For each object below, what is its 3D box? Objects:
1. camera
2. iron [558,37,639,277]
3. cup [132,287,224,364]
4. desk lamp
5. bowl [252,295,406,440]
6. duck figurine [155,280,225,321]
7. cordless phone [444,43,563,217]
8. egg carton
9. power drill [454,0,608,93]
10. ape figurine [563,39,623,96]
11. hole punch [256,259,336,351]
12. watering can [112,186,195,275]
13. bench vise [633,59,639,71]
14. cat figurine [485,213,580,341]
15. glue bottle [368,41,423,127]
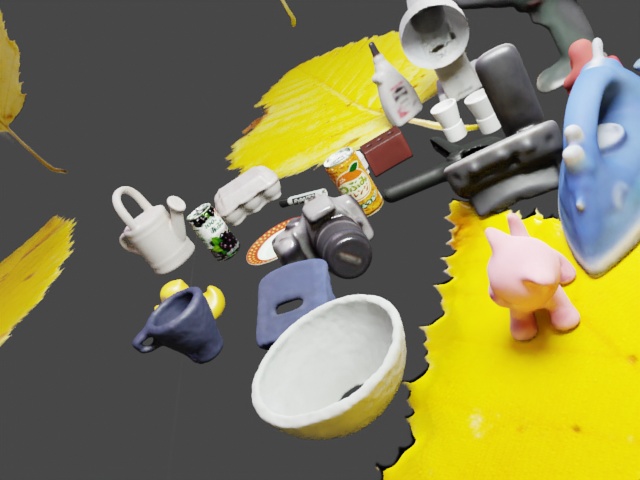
[{"bbox_3d":[0.007,0.003,0.799,0.143,0.101,0.136,-33,24,1],"label":"camera"},{"bbox_3d":[0.288,-0.099,0.593,0.118,0.142,0.259,-10,33,42],"label":"iron"},{"bbox_3d":[-0.190,0.136,0.800,0.118,0.095,0.091,-38,25,-10],"label":"cup"},{"bbox_3d":[0.227,-0.369,1.085,0.117,0.214,0.203,-24,26,20],"label":"desk lamp"},{"bbox_3d":[0.020,0.136,0.567,0.167,0.075,0.167,-27,25,14],"label":"bowl"},{"bbox_3d":[-0.210,0.099,0.904,0.104,0.086,0.077,-34,24,-2],"label":"duck figurine"},{"bbox_3d":[0.210,-0.136,0.706,0.147,0.185,0.094,-25,26,17],"label":"cordless phone"},{"bbox_3d":[-0.155,-0.097,1.224,0.150,0.069,0.107,-35,24,-3],"label":"egg carton"},{"bbox_3d":[0.352,-0.345,0.894,0.229,0.209,0.076,-19,28,29],"label":"power drill"},{"bbox_3d":[0.380,-0.241,0.807,0.077,0.092,0.076,-17,29,32],"label":"ape figurine"},{"bbox_3d":[-0.024,0.087,0.691,0.108,0.091,0.101,-21,27,26],"label":"hole punch"},{"bbox_3d":[-0.350,-0.033,1.192,0.173,0.194,0.100,-33,24,1],"label":"watering can"},{"bbox_3d":[0.401,-0.214,0.575,0.121,0.220,0.207,-33,24,2],"label":"bench vise"},{"bbox_3d":[0.185,0.025,0.519,0.067,0.118,0.128,-20,27,27],"label":"cat figurine"},{"bbox_3d":[0.139,-0.316,1.144,0.078,0.173,0.037,-41,26,-17],"label":"glue bottle"}]
